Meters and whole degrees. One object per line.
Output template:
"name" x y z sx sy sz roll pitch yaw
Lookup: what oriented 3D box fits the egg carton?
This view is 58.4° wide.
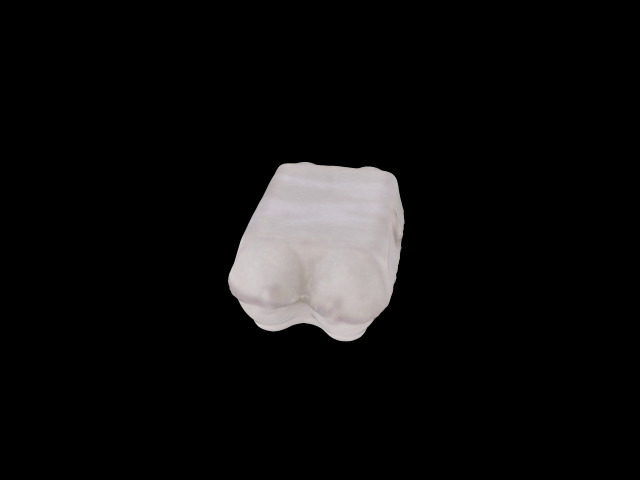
"egg carton" 0.004 0.001 0.400 0.107 0.069 0.150 6 36 8
